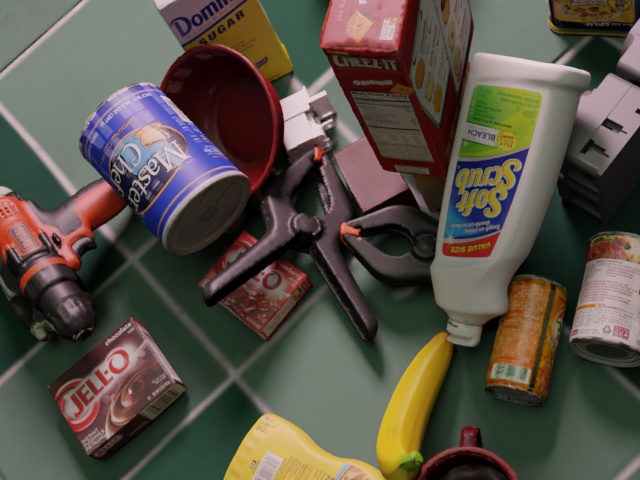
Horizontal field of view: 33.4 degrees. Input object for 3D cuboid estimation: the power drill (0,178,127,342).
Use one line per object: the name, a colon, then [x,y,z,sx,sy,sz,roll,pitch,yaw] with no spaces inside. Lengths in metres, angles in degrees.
power drill: [-0.222,-0.003,1.073,0.187,0.057,0.184,-29,63,-24]

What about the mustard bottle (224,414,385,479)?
mustard bottle: [0.011,0.234,0.933,0.192,0.058,0.096,24,77,25]

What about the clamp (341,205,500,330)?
clamp: [0.102,0.021,0.995,0.171,0.039,0.120,3,65,5]

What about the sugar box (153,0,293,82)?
sugar box: [-0.098,-0.216,1.095,0.093,0.176,0.048,-27,62,4]

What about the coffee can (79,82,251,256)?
coffee can: [-0.150,-0.069,1.028,0.103,0.102,0.140,-43,70,-4]

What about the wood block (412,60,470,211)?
wood block: [0.109,-0.146,1.048,0.090,0.090,0.206,-21,63,9]

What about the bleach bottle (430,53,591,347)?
bleach bottle: [0.155,-0.029,0.921,0.103,0.067,0.251,17,101,36]

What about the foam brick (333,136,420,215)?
foam brick: [0.055,-0.057,1.049,0.053,0.051,0.078,-28,62,6]

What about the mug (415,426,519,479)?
mug: [0.127,0.215,0.891,0.093,0.081,0.117,-6,66,15]

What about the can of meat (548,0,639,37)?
can of meat: [0.272,-0.246,1.044,0.102,0.084,0.057,7,69,20]

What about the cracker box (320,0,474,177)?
cracker box: [0.071,-0.173,0.897,0.072,0.213,0.164,5,69,20]

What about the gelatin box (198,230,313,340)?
gelatin box: [-0.064,0.044,1.054,0.089,0.030,0.073,36,80,26]

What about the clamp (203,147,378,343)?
clamp: [-0.007,0.001,1.032,0.164,0.036,0.210,19,54,-3]

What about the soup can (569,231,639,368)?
soup can: [0.259,0.052,0.928,0.069,0.068,0.102,9,71,21]

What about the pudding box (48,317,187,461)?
pudding box: [-0.199,0.147,1.047,0.113,0.039,0.090,-39,62,-2]

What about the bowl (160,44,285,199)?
bowl: [-0.090,-0.117,1.074,0.162,0.055,0.162,10,106,36]

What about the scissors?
scissors: [-0.111,-0.083,1.132,0.096,0.016,0.202,-43,62,-4]

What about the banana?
banana: [0.082,0.152,0.916,0.037,0.197,0.070,43,118,-10]
